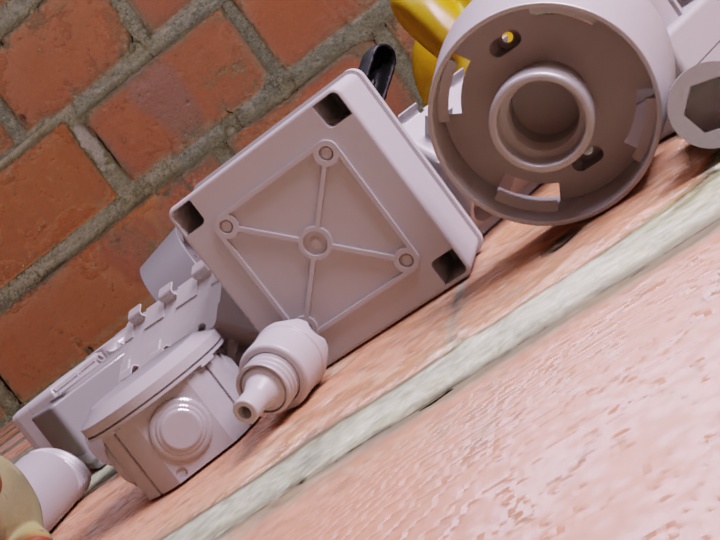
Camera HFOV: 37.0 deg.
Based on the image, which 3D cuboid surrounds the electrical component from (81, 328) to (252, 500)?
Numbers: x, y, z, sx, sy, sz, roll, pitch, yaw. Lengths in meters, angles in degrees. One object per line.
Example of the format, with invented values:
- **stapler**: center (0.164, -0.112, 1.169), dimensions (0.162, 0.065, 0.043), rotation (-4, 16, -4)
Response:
- **electrical component**: center (-0.091, 0.069, 0.525), dimensions (0.080, 0.051, 0.080), rotation (-36, 6, 4)

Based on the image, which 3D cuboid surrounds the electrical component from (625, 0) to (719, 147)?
- **electrical component**: center (0.131, -0.105, 0.489), dimensions (0.047, 0.076, 0.066), rotation (-30, 9, 48)

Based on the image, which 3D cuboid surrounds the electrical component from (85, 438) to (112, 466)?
- **electrical component**: center (-0.142, 0.093, 0.677), dimensions (0.040, 0.040, 0.078), rotation (-34, 6, 18)

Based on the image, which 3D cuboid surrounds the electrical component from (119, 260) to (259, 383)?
- **electrical component**: center (-0.086, 0.038, 0.615), dimensions (0.121, 0.063, 0.078), rotation (-30, 50, 47)

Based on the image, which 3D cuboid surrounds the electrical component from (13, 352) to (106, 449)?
- **electrical component**: center (-0.237, 0.118, 0.907), dimensions (0.061, 0.061, 0.096), rotation (-34, 7, 23)

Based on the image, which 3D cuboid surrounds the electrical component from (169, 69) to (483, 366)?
- **electrical component**: center (-0.015, -0.021, 0.521), dimensions (0.109, 0.108, 0.056), rotation (-34, 9, 20)

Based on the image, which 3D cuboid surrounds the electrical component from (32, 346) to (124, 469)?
- **electrical component**: center (-0.180, 0.095, 0.802), dimensions (0.109, 0.056, 0.109), rotation (-39, 6, -26)

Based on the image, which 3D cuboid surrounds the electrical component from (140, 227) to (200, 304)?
- **electrical component**: center (-0.142, 0.021, 0.926), dimensions (0.060, 0.108, 0.108), rotation (-42, 6, 6)

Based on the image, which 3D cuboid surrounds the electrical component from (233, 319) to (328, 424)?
- **electrical component**: center (-0.038, 0.047, 0.476), dimensions (0.035, 0.035, 0.061), rotation (-33, 9, 29)

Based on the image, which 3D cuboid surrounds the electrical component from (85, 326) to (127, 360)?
- **electrical component**: center (-0.190, 0.070, 1.014), dimensions (0.089, 0.061, 0.150), rotation (-33, 7, 29)

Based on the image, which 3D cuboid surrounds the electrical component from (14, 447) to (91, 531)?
- **electrical component**: center (-0.194, 0.133, 0.647), dimensions (0.043, 0.043, 0.081), rotation (-35, 6, 15)

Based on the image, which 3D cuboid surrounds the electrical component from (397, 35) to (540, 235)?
- **electrical component**: center (0.076, -0.077, 0.588), dimensions (0.121, 0.063, 0.078), rotation (-40, -33, -29)

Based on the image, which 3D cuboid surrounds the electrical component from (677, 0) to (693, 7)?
- **electrical component**: center (0.168, -0.184, 0.533), dimensions (0.062, 0.150, 0.089), rotation (-29, 10, 47)

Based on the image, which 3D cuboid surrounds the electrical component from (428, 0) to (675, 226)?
- **electrical component**: center (0.077, -0.069, 0.435), dimensions (0.099, 0.099, 0.064), rotation (-33, 13, 26)
